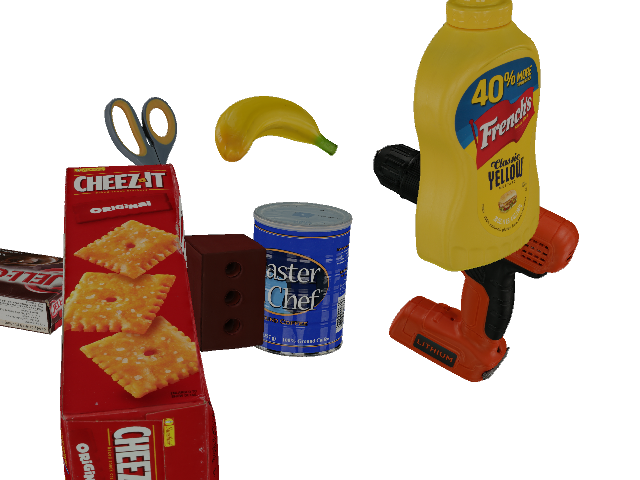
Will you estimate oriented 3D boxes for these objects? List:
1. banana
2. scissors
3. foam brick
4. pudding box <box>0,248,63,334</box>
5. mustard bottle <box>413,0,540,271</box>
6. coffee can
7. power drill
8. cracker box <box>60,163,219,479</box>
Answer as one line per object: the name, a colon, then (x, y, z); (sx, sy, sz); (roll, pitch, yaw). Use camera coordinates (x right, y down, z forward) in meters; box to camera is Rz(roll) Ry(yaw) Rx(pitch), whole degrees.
banana: (-0.049, -0.104, 0.971); (0.070, 0.037, 0.197); (36, 22, 19)
scissors: (-0.169, -0.073, 1.183); (0.016, 0.201, 0.096); (-16, 19, 46)
foam brick: (-0.074, 0.038, 0.812); (0.052, 0.078, 0.051); (-4, 15, -23)
pudding box: (-0.272, 0.045, 0.975); (0.114, 0.039, 0.090); (6, 21, 18)
mustard bottle: (0.103, -0.081, 0.694); (0.096, 0.192, 0.058); (-23, 32, -32)
coffee can: (-0.022, 0.039, 1.123); (0.103, 0.140, 0.103); (4, 15, -1)
power drill: (0.114, 0.021, 0.923); (0.185, 0.188, 0.057); (29, 44, 21)
cracker box: (-0.098, 0.080, 0.579); (0.072, 0.164, 0.214); (-4, 34, -9)
